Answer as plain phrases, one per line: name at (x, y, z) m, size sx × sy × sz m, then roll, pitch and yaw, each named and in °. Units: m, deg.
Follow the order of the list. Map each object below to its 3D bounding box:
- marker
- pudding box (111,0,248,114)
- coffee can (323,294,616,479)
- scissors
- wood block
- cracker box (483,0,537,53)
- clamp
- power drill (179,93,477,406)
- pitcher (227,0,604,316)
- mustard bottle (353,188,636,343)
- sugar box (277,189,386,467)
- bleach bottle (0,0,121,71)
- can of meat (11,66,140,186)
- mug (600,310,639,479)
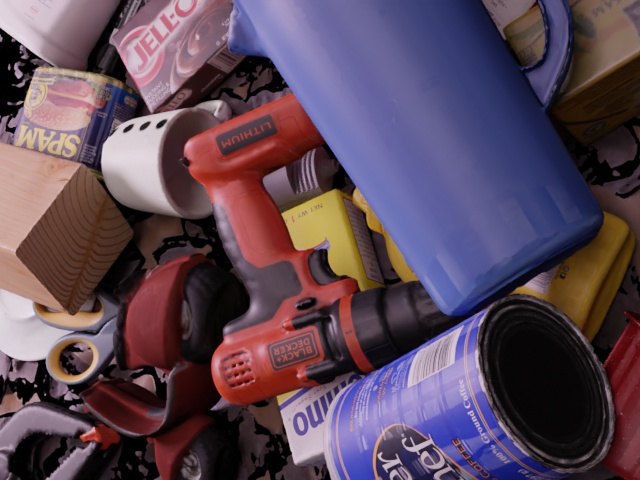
marker at (-0.162, -0.196, 0.922) m, size 0.020 × 0.020 × 0.121 m, roll 27°, pitch 93°, yaw 30°
pudding box at (-0.109, -0.166, 0.875) m, size 0.114 × 0.039 × 0.090 m, roll -39°, pitch 64°, yaw 16°
coffee can at (0.083, 0.105, 0.620) m, size 0.141 × 0.102 × 0.103 m, roll -37°, pitch 62°, yaw 44°
scissors at (-0.146, 0.082, 0.852) m, size 0.202 × 0.016 × 0.096 m, roll 11°, pitch 96°, yaw 21°
wood block at (-0.268, -0.021, 0.879) m, size 0.206 × 0.090 × 0.090 m, roll 15°, pitch 60°, yaw 33°
cracker box at (0.070, -0.183, 0.743) m, size 0.164 × 0.072 × 0.214 m, roll 39°, pitch 98°, yaw 10°
clamp at (-0.253, 0.200, 0.874) m, size 0.210 × 0.036 × 0.164 m, roll -17°, pitch 73°, yaw 25°
power drill at (-0.005, 0.001, 0.704) m, size 0.185 × 0.057 × 0.188 m, roll -20°, pitch 77°, yaw 17°
pitcher at (0.068, -0.088, 0.627) m, size 0.243 × 0.144 × 0.149 m, roll 59°, pitch 147°, yaw 11°
mustard bottle at (0.103, 0.001, 0.714) m, size 0.192 × 0.058 × 0.096 m, roll 24°, pitch 89°, yaw 30°
sugar box at (0.005, 0.063, 0.760) m, size 0.093 × 0.048 × 0.176 m, roll -25°, pitch 67°, yaw 22°
bleach bottle at (-0.183, -0.273, 0.927) m, size 0.103 × 0.068 × 0.251 m, roll 37°, pitch 95°, yaw 28°
can of meat at (-0.208, -0.097, 0.904) m, size 0.102 × 0.057 × 0.084 m, roll 13°, pitch 83°, yaw 30°
mug at (0.211, 0.104, 0.625) m, size 0.117 × 0.093 × 0.081 m, roll 27°, pitch 99°, yaw -6°
